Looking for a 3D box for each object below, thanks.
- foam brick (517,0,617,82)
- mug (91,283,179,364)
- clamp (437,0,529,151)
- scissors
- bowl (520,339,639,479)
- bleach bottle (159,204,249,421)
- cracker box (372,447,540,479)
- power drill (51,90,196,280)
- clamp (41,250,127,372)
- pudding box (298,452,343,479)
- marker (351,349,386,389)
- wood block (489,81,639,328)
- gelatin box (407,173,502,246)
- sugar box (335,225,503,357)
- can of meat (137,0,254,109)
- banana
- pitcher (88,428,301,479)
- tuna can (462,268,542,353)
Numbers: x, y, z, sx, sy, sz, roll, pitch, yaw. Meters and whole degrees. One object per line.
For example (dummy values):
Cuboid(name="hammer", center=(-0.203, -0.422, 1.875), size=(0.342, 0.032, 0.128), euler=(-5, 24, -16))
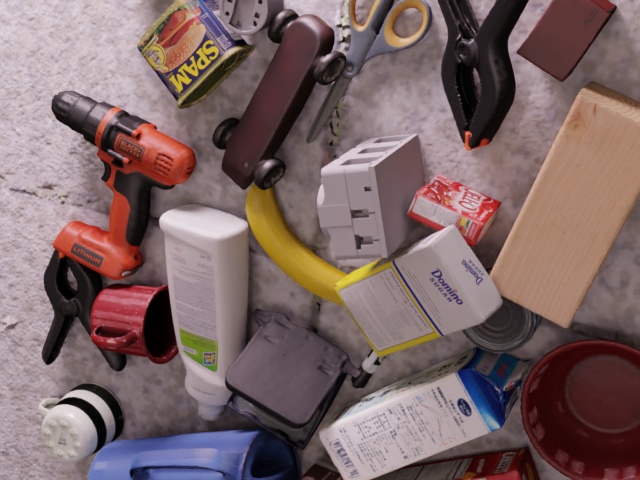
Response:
Cuboid(name="foam brick", center=(0.229, -0.195, 0.988), size=(0.053, 0.051, 0.078), euler=(37, 117, 7))
Cuboid(name="mug", center=(-0.219, 0.098, 1.241), size=(0.082, 0.117, 0.093), euler=(5, 113, 27))
Cuboid(name="clamp", center=(0.153, -0.183, 0.999), size=(0.165, 0.036, 0.210), euler=(27, 129, 56))
Cuboid(name="scissors", center=(0.051, -0.177, 1.089), size=(0.096, 0.016, 0.202), euler=(22, 114, 15))
Cuboid(name="bowl", center=(0.288, 0.166, 1.078), size=(0.162, 0.055, 0.162), euler=(7, 109, 21))
Cuboid(name="bleach bottle", center=(-0.131, 0.091, 1.229), size=(0.103, 0.067, 0.251), euler=(18, 118, 32))
Cuboid(name="cracker box", center=(0.150, 0.329, 1.182), size=(0.214, 0.072, 0.164), euler=(-16, 101, 26))
Cuboid(name="power drill", center=(-0.248, -0.062, 1.231), size=(0.184, 0.057, 0.188), euler=(28, 115, 12))
Cuboid(name="clamp", center=(-0.308, 0.085, 1.316), size=(0.120, 0.039, 0.171), euler=(-9, 100, 19))
Cuboid(name="pudding box", center=(-0.001, 0.302, 1.213), size=(0.039, 0.113, 0.090), euler=(18, 113, 24))
Cuboid(name="marker", center=(0.069, 0.119, 1.177), size=(0.020, 0.020, 0.121), euler=(37, 117, 8))
Cuboid(name="wood block", center=(0.246, -0.034, 1.012), size=(0.091, 0.090, 0.206), euler=(27, 115, 12))
Cuboid(name="gelatin box", center=(0.135, -0.032, 1.060), size=(0.073, 0.089, 0.030), euler=(26, 114, 13))
Cuboid(name="sugar box", center=(0.095, 0.054, 1.068), size=(0.093, 0.048, 0.177), euler=(56, 143, -5))
Cuboid(name="can of meat", center=(-0.135, -0.205, 1.138), size=(0.102, 0.057, 0.084), euler=(-39, 87, 28))
Cuboid(name="banana", center=(-0.023, 0.008, 1.169), size=(0.070, 0.037, 0.198), euler=(-39, 89, 30))
Cuboid(name="pitcher", center=(-0.158, 0.286, 1.263), size=(0.243, 0.144, 0.149), euler=(-7, 105, 28))
Cuboid(name="tuna can", center=(0.185, 0.073, 1.104), size=(0.086, 0.033, 0.086), euler=(7, 110, 21))
